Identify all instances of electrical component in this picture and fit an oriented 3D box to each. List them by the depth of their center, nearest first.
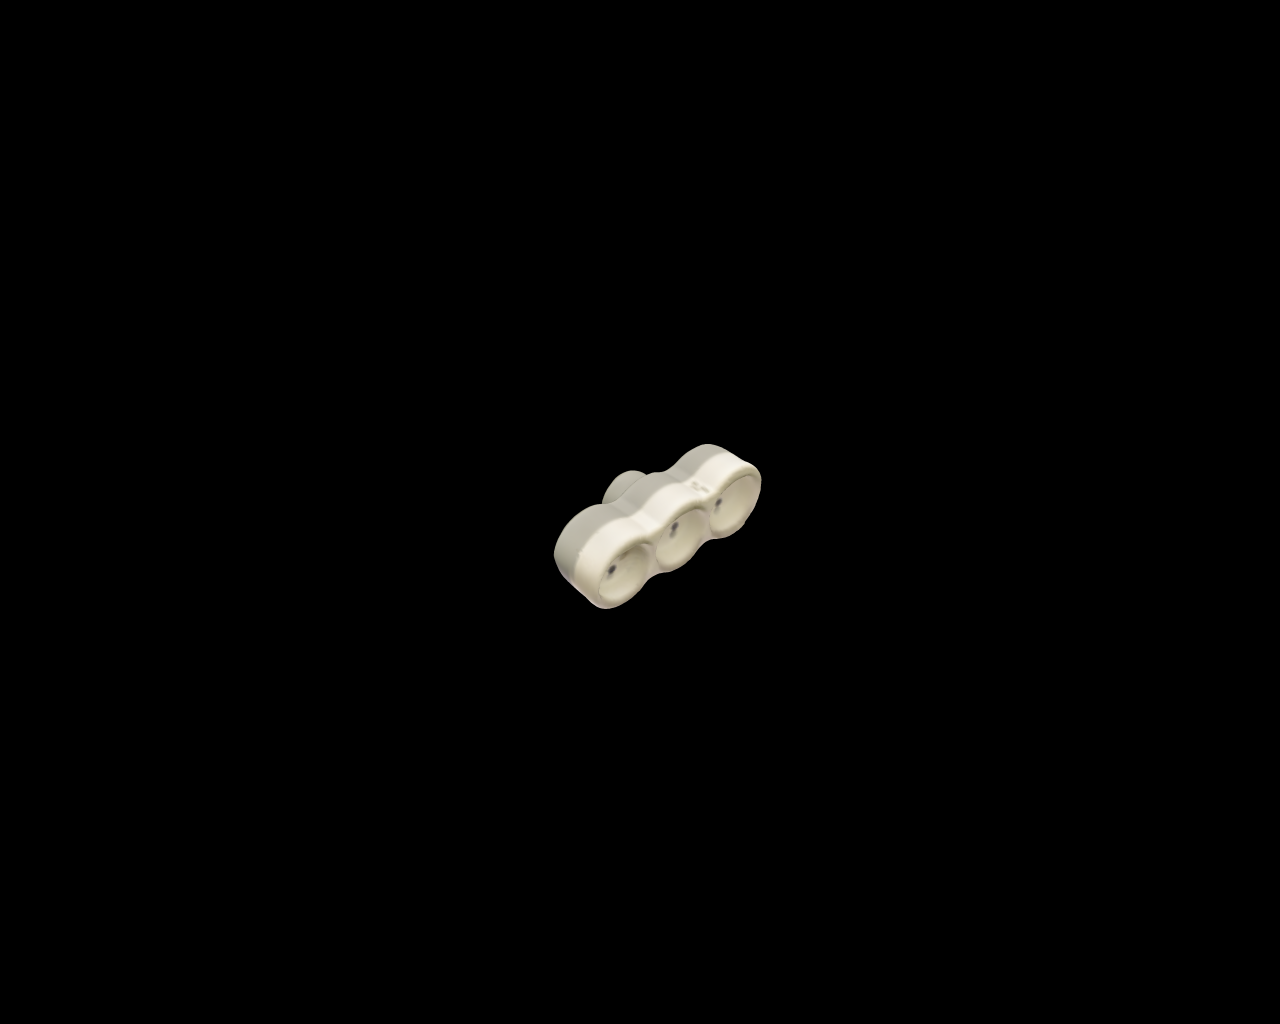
[{"bbox_3d":[0.001,-0.003,0.650,0.138,0.052,0.074,-31,51,-30],"label":"electrical component"}]
